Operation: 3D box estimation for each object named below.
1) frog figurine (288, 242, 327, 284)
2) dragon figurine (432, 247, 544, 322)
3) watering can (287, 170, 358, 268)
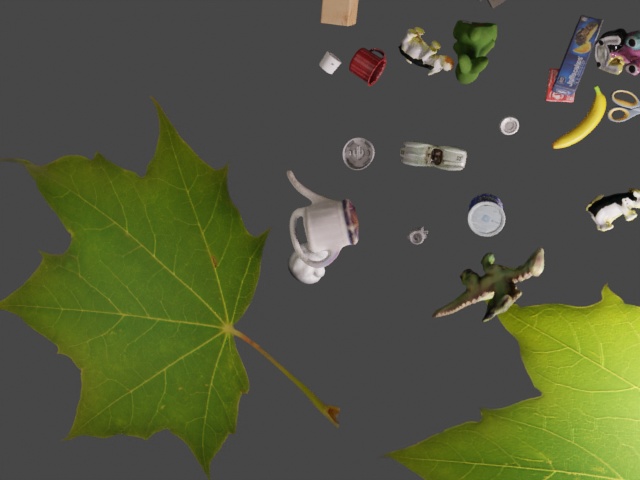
[{"bbox_3d":[-0.028,0.065,1.731,0.157,0.123,0.139,-42,68,33],"label":"frog figurine"},{"bbox_3d":[0.495,0.158,1.524,0.122,0.246,0.406,45,109,-3],"label":"dragon figurine"},{"bbox_3d":[0.005,-0.085,1.684,0.224,0.103,0.352,-11,76,5],"label":"watering can"}]
